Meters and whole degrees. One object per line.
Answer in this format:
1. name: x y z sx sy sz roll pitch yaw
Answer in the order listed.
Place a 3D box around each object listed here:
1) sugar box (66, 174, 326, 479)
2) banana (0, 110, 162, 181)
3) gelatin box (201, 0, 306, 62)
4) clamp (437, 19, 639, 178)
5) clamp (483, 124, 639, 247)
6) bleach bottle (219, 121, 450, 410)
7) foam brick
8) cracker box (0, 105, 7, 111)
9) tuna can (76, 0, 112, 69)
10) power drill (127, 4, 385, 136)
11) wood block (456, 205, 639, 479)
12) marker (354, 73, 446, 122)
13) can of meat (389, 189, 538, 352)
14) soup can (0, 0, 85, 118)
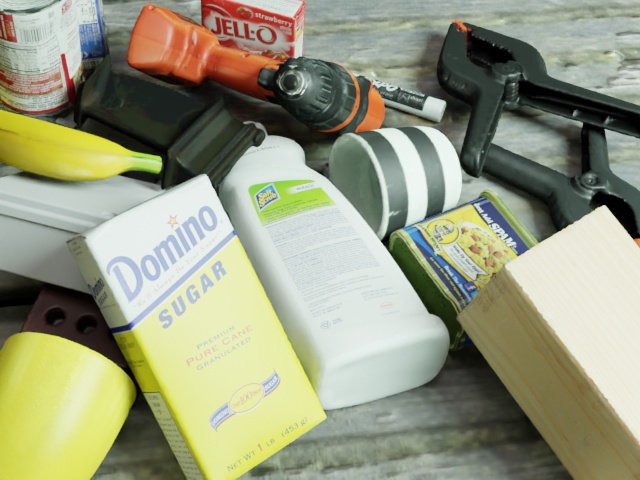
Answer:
1. sugar box: -0.076 0.057 0.670 0.093 0.048 0.176 -30 99 -29
2. banana: -0.207 -0.067 0.757 0.198 0.069 0.037 16 89 32
3. gelatin box: -0.059 -0.180 0.918 0.089 0.073 0.030 18 51 11
4. clamp: 0.168 -0.127 0.892 0.164 0.036 0.210 -8 39 -9
5. clamp: 0.198 -0.036 0.839 0.120 0.039 0.171 -14 45 -7
6. bleach bottle: -0.005 0.001 0.778 0.102 0.068 0.251 -13 50 -17
7. foam brick: -0.154 0.070 0.713 0.078 0.051 0.053 12 50 6
8. cracker box: -0.344 -0.156 0.879 0.213 0.072 0.164 -2 52 -7
9. tuna can: -0.200 -0.188 0.907 0.033 0.086 0.086 -9 51 -10
10. power drill: -0.052 -0.129 0.831 0.188 0.184 0.057 22 94 17
11. wood block: 0.190 0.096 0.658 0.090 0.090 0.206 -29 74 -25
12. marker: 0.049 -0.128 0.918 0.121 0.020 0.020 20 51 12
13. can of meat: 0.109 0.022 0.770 0.083 0.057 0.102 -21 55 -19
14. soup can: -0.209 -0.148 0.775 0.068 0.102 0.068 3 51 -4
